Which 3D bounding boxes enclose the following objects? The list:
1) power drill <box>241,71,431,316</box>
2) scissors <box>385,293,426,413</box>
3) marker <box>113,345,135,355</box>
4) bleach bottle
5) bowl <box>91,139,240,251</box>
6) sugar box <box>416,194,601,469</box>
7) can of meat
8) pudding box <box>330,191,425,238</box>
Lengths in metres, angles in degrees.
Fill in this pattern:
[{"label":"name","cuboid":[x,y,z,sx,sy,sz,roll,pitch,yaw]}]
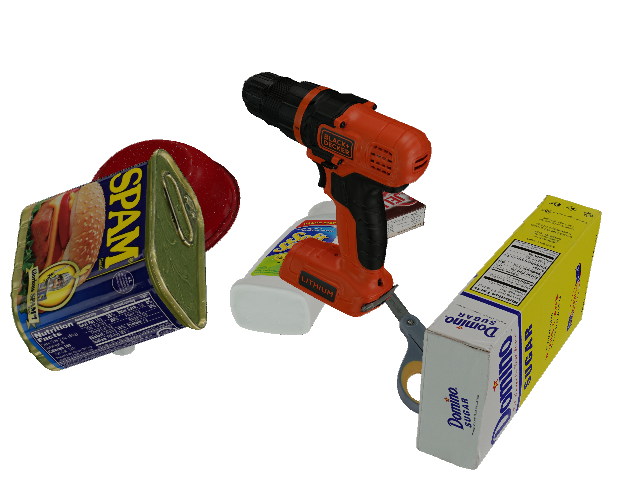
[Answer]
[{"label":"power drill","cuboid":[0.005,-0.040,0.910,0.185,0.188,0.057,28,43,32]},{"label":"scissors","cuboid":[0.075,0.094,1.002,0.096,0.016,0.202,-30,50,-29]},{"label":"marker","cuboid":[-0.141,0.026,0.754,0.020,0.121,0.020,4,28,-2]},{"label":"bleach bottle","cuboid":[-0.018,0.017,1.309,0.103,0.068,0.250,6,33,18]},{"label":"bowl","cuboid":[-0.161,-0.046,1.019,0.162,0.162,0.055,0,-43,12]},{"label":"sugar box","cuboid":[0.119,0.052,0.660,0.048,0.093,0.176,18,37,24]},{"label":"can of meat","cuboid":[-0.109,0.011,0.555,0.084,0.102,0.057,-19,-46,12]},{"label":"pudding box","cuboid":[0.080,-0.038,1.519,0.113,0.039,0.090,-22,37,-32]}]
